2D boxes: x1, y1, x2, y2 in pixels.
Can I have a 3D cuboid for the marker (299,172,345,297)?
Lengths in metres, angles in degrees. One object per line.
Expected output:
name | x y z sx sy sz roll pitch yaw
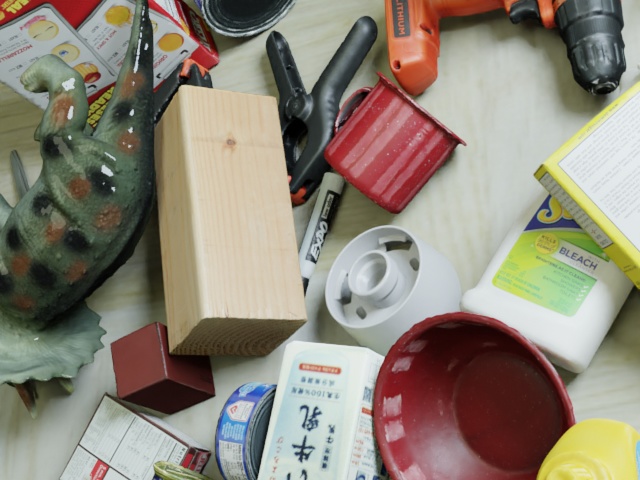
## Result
marker | -0.006 0.001 0.909 0.020 0.020 0.121 12 78 33

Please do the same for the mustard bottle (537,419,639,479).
mustard bottle | 0.172 0.159 0.640 0.058 0.191 0.096 4 73 31

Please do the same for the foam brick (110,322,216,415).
foam brick | -0.133 0.110 0.904 0.051 0.078 0.053 -23 61 19

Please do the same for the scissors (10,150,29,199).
scissors | -0.301 -0.006 1.082 0.096 0.016 0.202 -57 45 13

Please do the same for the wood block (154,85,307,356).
wood block | -0.079 -0.015 0.892 0.090 0.090 0.206 -45 47 54

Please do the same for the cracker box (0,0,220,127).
cracker box | -0.223 -0.197 0.992 0.164 0.213 0.072 -29 57 17

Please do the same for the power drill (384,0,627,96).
power drill | 0.149 -0.179 0.868 0.188 0.057 0.184 -14 61 22

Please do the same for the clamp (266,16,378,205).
clamp | -0.003 -0.119 0.938 0.120 0.039 0.171 -13 70 42

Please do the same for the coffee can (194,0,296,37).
coffee can | -0.091 -0.277 1.015 0.103 0.102 0.140 -38 57 12

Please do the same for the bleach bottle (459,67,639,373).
bleach bottle | 0.204 -0.035 0.776 0.103 0.068 0.251 26 84 27

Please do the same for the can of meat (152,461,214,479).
can of meat | -0.097 0.231 0.833 0.102 0.057 0.084 21 85 5

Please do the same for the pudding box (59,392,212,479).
pudding box | -0.159 0.194 0.911 0.114 0.039 0.090 24 83 32

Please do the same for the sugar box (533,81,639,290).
sugar box | 0.237 -0.012 0.709 0.093 0.048 0.176 -40 85 -4

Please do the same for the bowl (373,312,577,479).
bowl | 0.117 0.127 0.748 0.162 0.055 0.162 5 98 39

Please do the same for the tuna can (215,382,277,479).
tuna can | -0.044 0.154 0.831 0.034 0.086 0.086 2 73 32

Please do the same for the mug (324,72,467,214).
mug | 0.051 -0.082 0.868 0.081 0.093 0.117 -51 50 9

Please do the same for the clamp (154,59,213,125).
clamp | -0.139 -0.066 1.000 0.165 0.036 0.210 19 85 33
